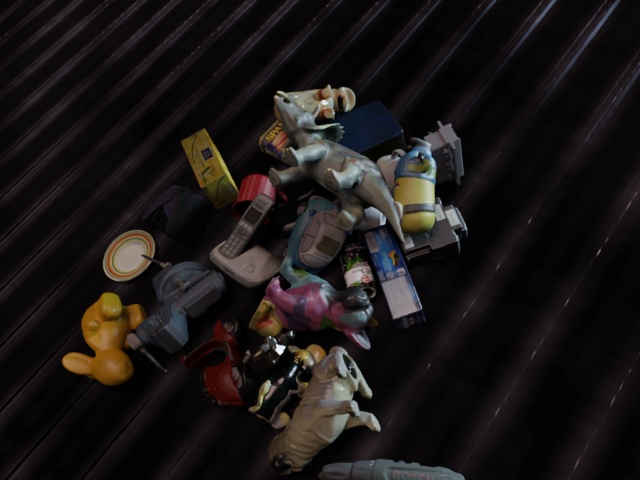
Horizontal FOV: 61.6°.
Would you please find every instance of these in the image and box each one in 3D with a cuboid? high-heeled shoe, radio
[{"bbox_3d":[0.010,-0.074,1.165,0.249,0.145,0.086,-12,56,-25],"label":"high-heeled shoe"},{"bbox_3d":[0.064,-0.213,1.210,0.230,0.073,0.131,-25,55,-1],"label":"radio"}]

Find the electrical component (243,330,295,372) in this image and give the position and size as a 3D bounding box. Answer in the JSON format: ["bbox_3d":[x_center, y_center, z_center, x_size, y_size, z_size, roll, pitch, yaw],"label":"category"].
[{"bbox_3d":[-0.095,0.196,0.955,0.045,0.102,0.078,42,53,-8],"label":"electrical component"}]

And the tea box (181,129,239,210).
[{"bbox_3d":[-0.256,-0.167,1.262,0.068,0.098,0.170,-30,58,-2],"label":"tea box"}]

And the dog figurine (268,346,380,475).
[{"bbox_3d":[-0.015,0.289,0.920,0.191,0.121,0.172,-30,32,14],"label":"dog figurine"}]

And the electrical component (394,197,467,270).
[{"bbox_3d":[0.216,-0.016,1.055,0.134,0.058,0.115,-17,59,6],"label":"electrical component"}]

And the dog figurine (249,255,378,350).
[{"bbox_3d":[-0.004,0.141,1.000,0.219,0.191,0.108,29,33,3],"label":"dog figurine"}]

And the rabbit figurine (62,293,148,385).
[{"bbox_3d":[-0.429,0.214,1.072,0.162,0.121,0.173,-30,57,4],"label":"rabbit figurine"}]

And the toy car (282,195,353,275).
[{"bbox_3d":[-0.002,-0.003,1.056,0.161,0.109,0.103,-62,23,-4],"label":"toy car"}]

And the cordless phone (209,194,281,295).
[{"bbox_3d":[-0.123,0.007,1.095,0.147,0.088,0.184,32,90,30],"label":"cordless phone"}]

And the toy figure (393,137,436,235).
[{"bbox_3d":[0.181,-0.099,1.014,0.089,0.082,0.180,7,76,26],"label":"toy figure"}]

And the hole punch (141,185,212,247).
[{"bbox_3d":[-0.320,-0.058,1.201,0.092,0.142,0.115,16,77,29],"label":"hole punch"}]

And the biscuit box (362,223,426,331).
[{"bbox_3d":[0.138,0.067,1.025,0.059,0.062,0.203,-19,56,5],"label":"biscuit box"}]

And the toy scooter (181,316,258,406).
[{"bbox_3d":[-0.196,0.240,1.015,0.135,0.075,0.184,-22,53,3],"label":"toy scooter"}]

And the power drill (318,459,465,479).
[{"bbox_3d":[0.113,0.439,0.807,0.232,0.085,0.207,-7,51,9],"label":"power drill"}]

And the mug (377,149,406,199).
[{"bbox_3d":[0.158,-0.139,1.119,0.081,0.109,0.107,-19,43,-14],"label":"mug"}]

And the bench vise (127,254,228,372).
[{"bbox_3d":[-0.303,0.121,1.099,0.223,0.128,0.241,-47,37,-2],"label":"bench vise"}]

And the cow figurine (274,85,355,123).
[{"bbox_3d":[-0.011,-0.309,1.239,0.195,0.085,0.127,-13,15,-13],"label":"cow figurine"}]

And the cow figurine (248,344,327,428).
[{"bbox_3d":[-0.060,0.245,0.957,0.068,0.098,0.167,27,71,35],"label":"cow figurine"}]

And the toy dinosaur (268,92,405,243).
[{"bbox_3d":[0.044,-0.132,1.044,0.405,0.131,0.192,39,49,21],"label":"toy dinosaur"}]
